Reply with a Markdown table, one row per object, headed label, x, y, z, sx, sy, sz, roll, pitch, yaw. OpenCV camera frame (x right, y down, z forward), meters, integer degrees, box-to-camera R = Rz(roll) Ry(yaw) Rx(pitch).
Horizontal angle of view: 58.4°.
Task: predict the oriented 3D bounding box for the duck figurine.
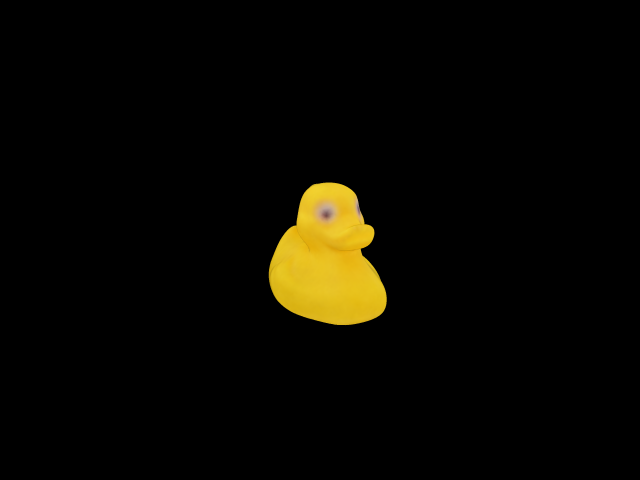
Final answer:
| label | x | y | z | sx | sy | sz | roll | pitch | yaw |
| --- | --- | --- | --- | --- | --- | --- | --- | --- | --- |
| duck figurine | 0.004 | 0.001 | 0.400 | 0.078 | 0.086 | 0.104 | -11 | 21 | -30 |
